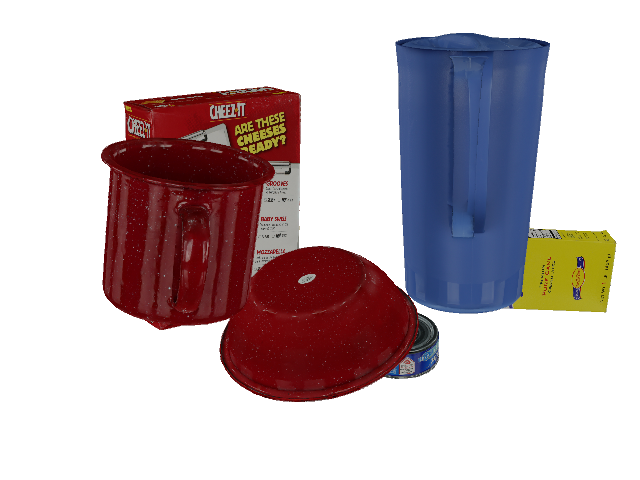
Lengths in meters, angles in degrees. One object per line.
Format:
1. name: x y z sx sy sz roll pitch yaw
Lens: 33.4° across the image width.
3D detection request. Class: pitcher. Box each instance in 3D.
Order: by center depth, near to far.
1. pitcher: 0.130 -0.060 0.950 0.148 0.243 0.145 -12 19 -35

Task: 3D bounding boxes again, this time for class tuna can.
1. tuna can: 0.085 0.110 1.146 0.086 0.034 0.086 -1 29 0

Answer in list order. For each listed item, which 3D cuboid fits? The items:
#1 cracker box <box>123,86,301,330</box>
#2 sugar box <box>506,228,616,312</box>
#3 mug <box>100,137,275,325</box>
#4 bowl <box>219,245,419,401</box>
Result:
1. cracker box: -0.103 -0.035 1.044 0.163 0.214 0.072 -11 20 -34
2. sugar box: 0.252 0.034 1.260 0.176 0.093 0.048 1 20 -3
3. mug: -0.073 -0.001 0.572 0.093 0.081 0.117 3 19 -16
4. bowl: -0.006 0.052 0.839 0.162 0.055 0.162 -8 33 5
